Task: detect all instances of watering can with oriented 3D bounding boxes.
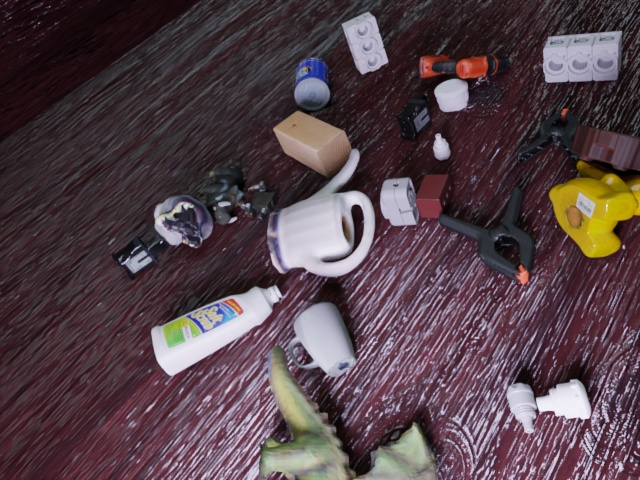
[{"bbox_3d":[0.003,-0.054,1.076,0.223,0.102,0.356,-14,43,14],"label":"watering can"}]

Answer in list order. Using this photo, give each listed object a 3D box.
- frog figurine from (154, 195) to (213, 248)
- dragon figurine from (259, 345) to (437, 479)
[{"bbox_3d":[-0.330,-0.045,1.240,0.159,0.137,0.123,-177,100,-72],"label":"frog figurine"},{"bbox_3d":[0.034,0.308,0.702,0.243,0.119,0.421,-4,45,2],"label":"dragon figurine"}]
